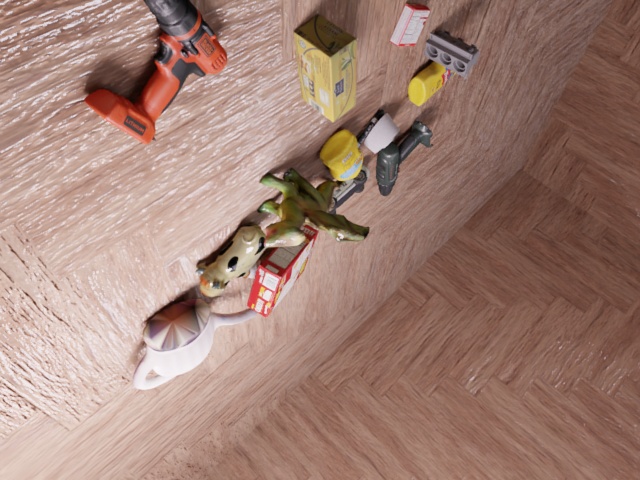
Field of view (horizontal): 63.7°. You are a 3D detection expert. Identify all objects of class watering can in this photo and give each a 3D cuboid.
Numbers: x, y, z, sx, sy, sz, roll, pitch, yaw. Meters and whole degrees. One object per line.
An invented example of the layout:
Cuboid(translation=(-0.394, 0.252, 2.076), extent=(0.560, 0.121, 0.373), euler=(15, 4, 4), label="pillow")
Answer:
Cuboid(translation=(-0.288, 0.215, 1.214), extent=(0.352, 0.105, 0.219), euler=(-35, 153, -31), label="watering can")

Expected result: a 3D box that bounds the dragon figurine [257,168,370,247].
Cuboid(translation=(0.004, -0.059, 1.169), extent=(0.414, 0.245, 0.120), euler=(-18, 138, -50), label="dragon figurine")
